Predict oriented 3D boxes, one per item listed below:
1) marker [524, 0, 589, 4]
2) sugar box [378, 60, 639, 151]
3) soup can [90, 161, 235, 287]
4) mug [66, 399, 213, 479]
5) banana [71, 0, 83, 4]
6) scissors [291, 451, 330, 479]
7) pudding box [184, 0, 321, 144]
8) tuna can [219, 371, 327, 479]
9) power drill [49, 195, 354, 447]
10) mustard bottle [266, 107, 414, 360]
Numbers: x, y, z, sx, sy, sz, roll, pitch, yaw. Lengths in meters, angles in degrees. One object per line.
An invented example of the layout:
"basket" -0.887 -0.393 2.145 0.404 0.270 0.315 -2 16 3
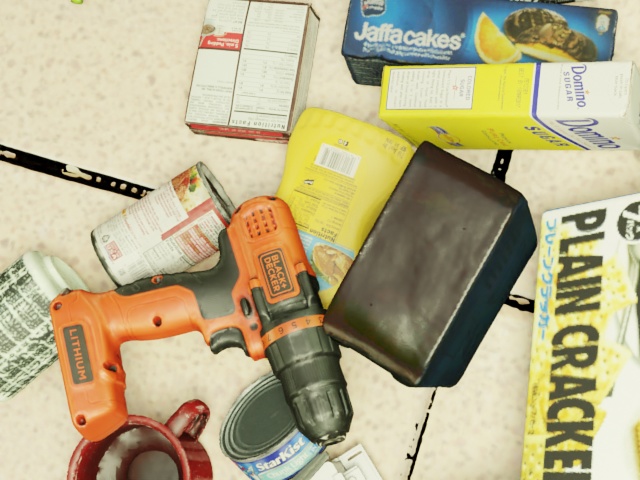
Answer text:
"marker" 0.153 -0.190 0.836 0.121 0.020 0.020 -6 78 10
"sugar box" 0.140 -0.093 0.762 0.176 0.093 0.048 6 82 27
"soup can" -0.118 -0.006 0.829 0.102 0.068 0.068 -32 75 4
"mug" -0.121 0.167 0.788 0.093 0.081 0.117 33 87 16
"banana" -0.129 -0.265 0.902 0.198 0.037 0.069 -21 94 8
"scissors" -0.072 0.216 0.759 0.016 0.096 0.201 41 84 -19
"pudding box" -0.054 -0.136 0.858 0.090 0.039 0.113 8 82 12
"tuna can" -0.030 0.135 0.776 0.086 0.086 0.033 -38 117 2
"power drill" -0.082 0.076 0.740 0.187 0.057 0.184 -18 66 -1
"mustard bottle" -0.005 0.001 0.810 0.096 0.058 0.191 22 84 17
